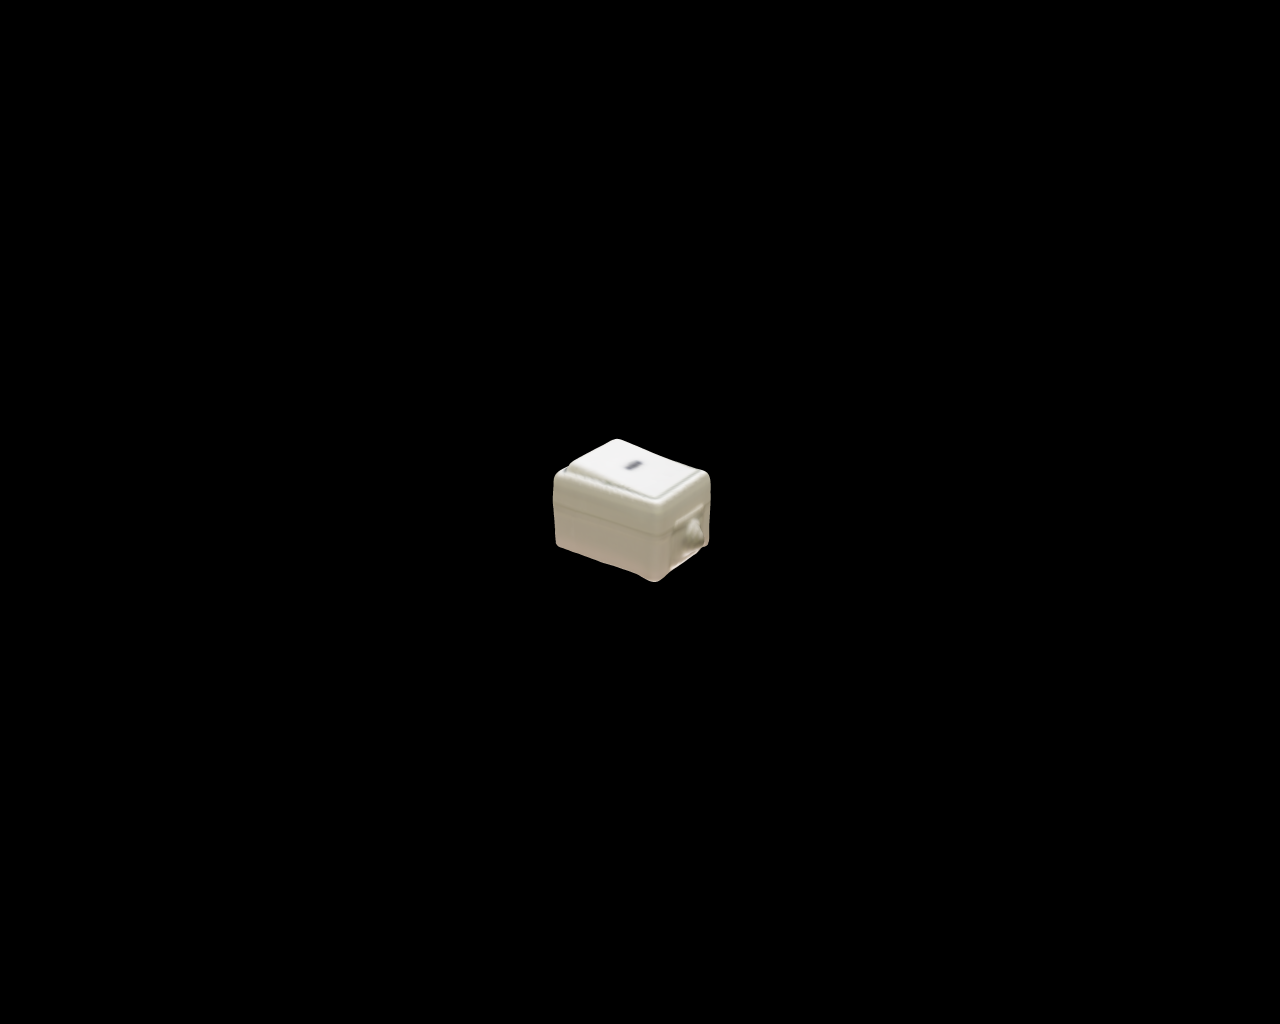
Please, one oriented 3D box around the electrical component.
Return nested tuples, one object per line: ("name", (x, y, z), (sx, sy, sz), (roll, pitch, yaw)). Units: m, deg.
("electrical component", (0.001, -0.003, 0.650), (0.096, 0.061, 0.062), (18, 32, 31))
